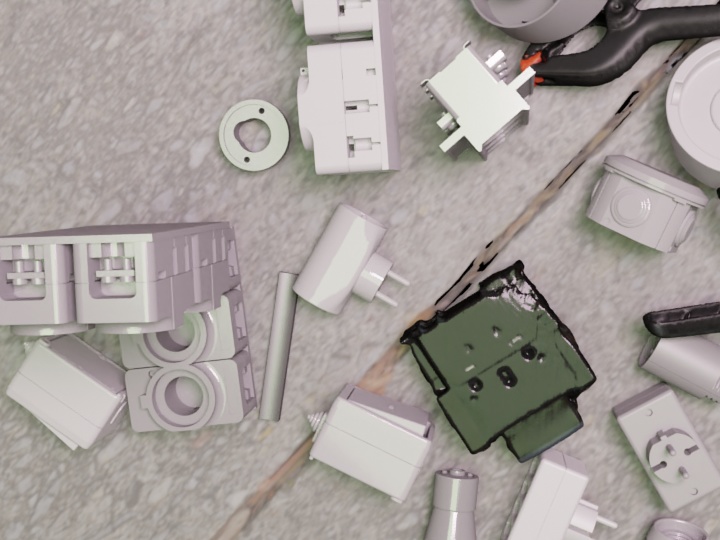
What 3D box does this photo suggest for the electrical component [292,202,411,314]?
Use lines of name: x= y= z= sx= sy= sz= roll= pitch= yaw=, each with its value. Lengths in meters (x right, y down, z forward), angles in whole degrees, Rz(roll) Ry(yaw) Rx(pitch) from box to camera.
electrical component: x=0.000 y=0.000 z=0.835 sx=0.079 sy=0.043 sz=0.077 roll=30 pitch=98 yaw=3

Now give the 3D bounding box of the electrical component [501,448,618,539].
electrical component: x=0.159 y=0.191 z=0.829 sx=0.076 sy=0.047 sz=0.083 roll=22 pitch=97 yaw=5

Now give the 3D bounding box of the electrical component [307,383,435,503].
electrical component: x=0.007 y=0.126 z=0.835 sx=0.096 sy=0.062 sz=0.061 roll=25 pitch=97 yaw=4

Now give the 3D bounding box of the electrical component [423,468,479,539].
electrical component: x=0.073 y=0.189 z=0.844 sx=0.044 sy=0.044 sz=0.065 roll=6 pitch=91 yaw=6

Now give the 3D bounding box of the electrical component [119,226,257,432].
electrical component: x=-0.139 y=0.046 z=0.846 sx=0.089 sy=0.062 sz=0.150 roll=-6 pitch=94 yaw=7

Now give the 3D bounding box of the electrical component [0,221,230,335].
electrical component: x=-0.160 y=0.003 z=0.718 sx=0.105 sy=0.186 sz=0.060 roll=-1 pitch=95 yaw=7

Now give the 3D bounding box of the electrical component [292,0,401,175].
electrical component: x=-0.010 y=-0.164 z=0.791 sx=0.060 sy=0.105 sz=0.186 roll=-3 pitch=94 yaw=7

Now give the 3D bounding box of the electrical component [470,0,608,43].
electrical component: x=0.130 y=-0.216 z=0.783 sx=0.099 sy=0.064 sz=0.099 roll=-2 pitch=86 yaw=38

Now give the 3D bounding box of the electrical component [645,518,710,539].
electrical component: x=0.241 y=0.224 z=0.824 sx=0.066 sy=0.048 sz=0.055 roll=8 pitch=103 yaw=6

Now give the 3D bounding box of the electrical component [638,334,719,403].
electrical component: x=0.257 y=0.073 z=0.810 sx=0.081 sy=0.043 sz=0.043 roll=28 pitch=98 yaw=4

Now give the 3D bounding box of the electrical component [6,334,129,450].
electrical component: x=-0.235 y=0.093 z=0.862 sx=0.096 sy=0.062 sz=0.061 roll=34 pitch=98 yaw=3

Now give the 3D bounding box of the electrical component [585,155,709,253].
electrical component: x=0.209 y=-0.049 z=0.788 sx=0.080 sy=0.080 sz=0.051 roll=24 pitch=102 yaw=4

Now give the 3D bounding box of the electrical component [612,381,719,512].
electrical component: x=0.232 y=0.135 z=0.801 sx=0.047 sy=0.076 sz=0.083 roll=-30 pitch=91 yaw=9

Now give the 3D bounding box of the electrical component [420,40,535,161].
electrical component: x=0.085 y=-0.119 z=0.775 sx=0.079 sy=0.121 sz=0.063 roll=-41 pitch=86 yaw=8

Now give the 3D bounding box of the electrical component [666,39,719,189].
electrical component: x=0.277 y=-0.108 z=0.778 sx=0.108 sy=0.060 sz=0.108 roll=-4 pitch=72 yaw=13
